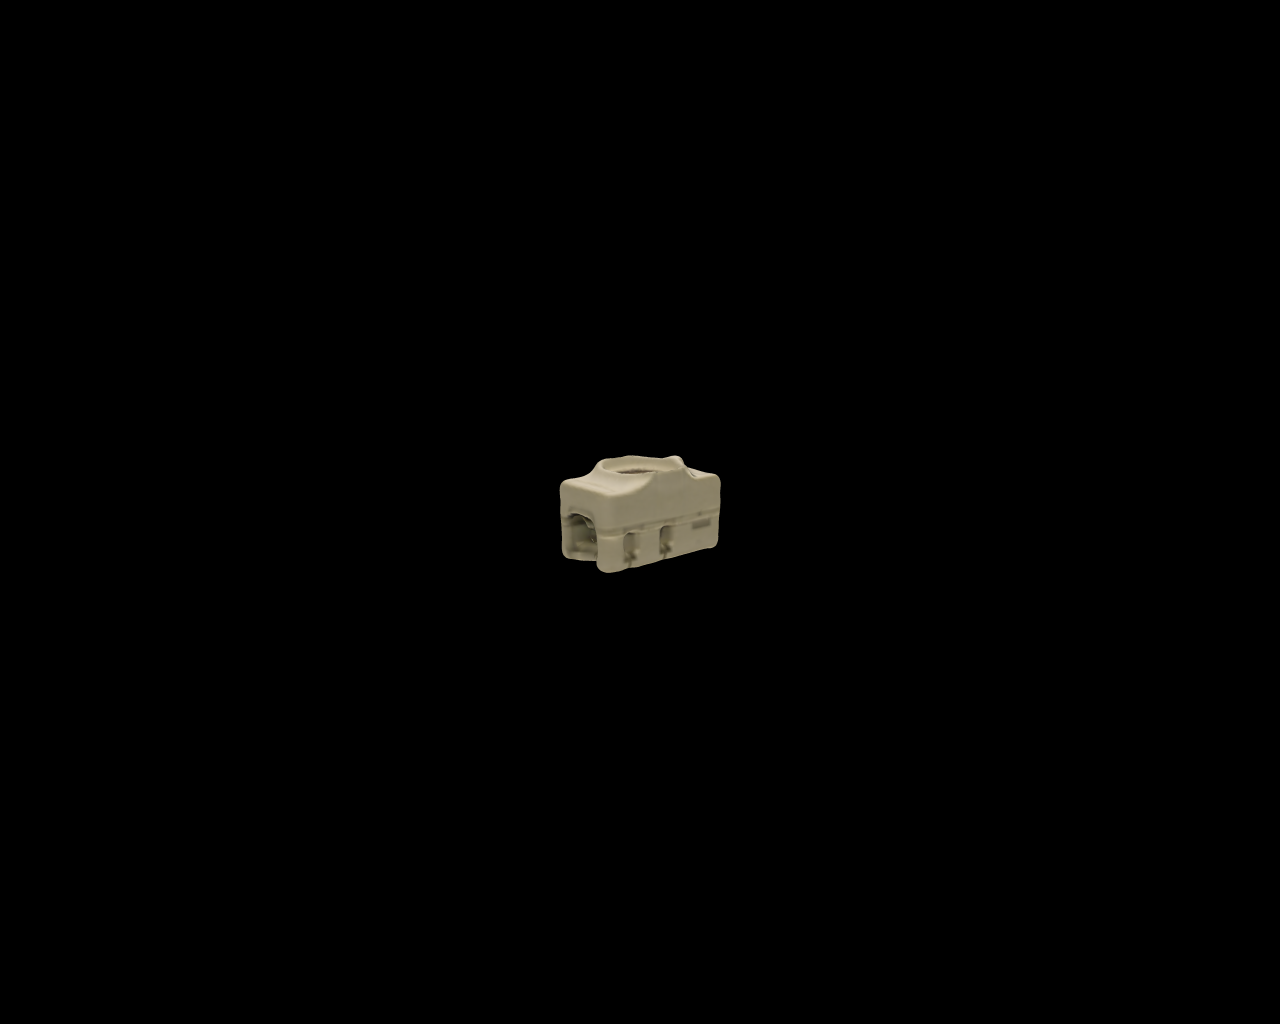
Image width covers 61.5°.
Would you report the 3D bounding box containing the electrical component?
[{"bbox_3d":[0.001,-0.003,0.650,0.090,0.055,0.050,-11,18,-37],"label":"electrical component"}]
